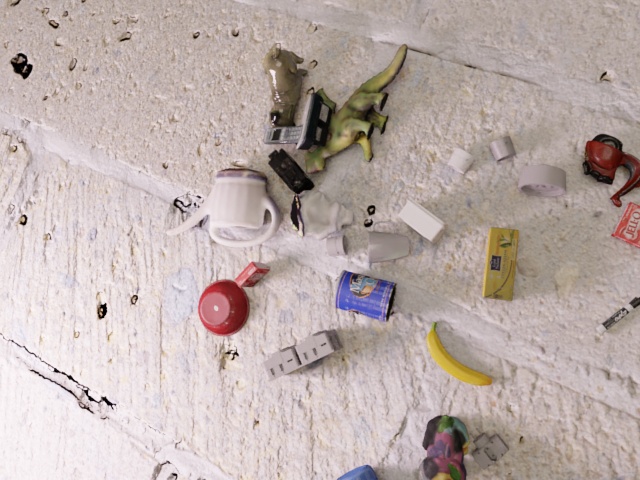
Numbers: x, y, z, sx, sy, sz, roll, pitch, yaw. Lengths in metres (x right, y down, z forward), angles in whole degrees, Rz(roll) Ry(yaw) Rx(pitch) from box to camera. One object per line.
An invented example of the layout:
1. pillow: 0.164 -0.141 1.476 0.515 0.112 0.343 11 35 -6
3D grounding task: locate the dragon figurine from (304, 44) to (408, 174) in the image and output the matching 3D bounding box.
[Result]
1. dragon figurine: 0.069 -0.359 1.408 0.244 0.121 0.411 20 87 25

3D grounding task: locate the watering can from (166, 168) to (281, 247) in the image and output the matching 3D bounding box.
1. watering can: -0.271 -0.095 1.456 0.348 0.103 0.226 4 82 15

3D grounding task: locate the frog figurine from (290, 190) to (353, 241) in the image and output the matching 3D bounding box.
1. frog figurine: 0.004 -0.070 1.394 0.160 0.120 0.139 -6 69 -21
